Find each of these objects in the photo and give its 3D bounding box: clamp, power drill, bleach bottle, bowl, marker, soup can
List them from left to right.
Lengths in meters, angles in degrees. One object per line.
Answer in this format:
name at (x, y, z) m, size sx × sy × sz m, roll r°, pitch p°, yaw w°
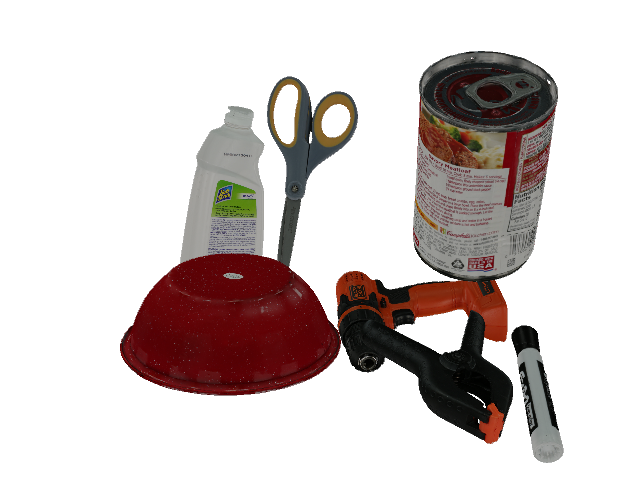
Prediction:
bleach bottle at (-0.104, -0.028, 1.229) m, size 0.102 × 0.251 × 0.068 m, roll -1°, pitch 20°, yaw -34°
bowl at (-0.065, 0.051, 0.774) m, size 0.162 × 0.055 × 0.162 m, roll 1°, pitch 21°, yaw -1°
power drill at (0.112, 0.085, 1.206) m, size 0.187 × 0.057 × 0.184 m, roll -3°, pitch 27°, yaw -3°
clamp at (0.123, 0.111, 0.929) m, size 0.120 × 0.039 × 0.172 m, roll -14°, pitch 35°, yaw -22°
soup can at (0.083, -0.037, 0.555) m, size 0.068 × 0.102 × 0.068 m, roll -1°, pitch 41°, yaw 1°
marker at (0.144, 0.098, 0.715) m, size 0.020 × 0.020 × 0.121 m, roll 0°, pitch 35°, yaw 2°

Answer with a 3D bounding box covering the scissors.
scissors at (-0.006, -0.059, 1.025) m, size 0.096 × 0.202 × 0.016 m, roll -6°, pitch -1°, yaw 3°
